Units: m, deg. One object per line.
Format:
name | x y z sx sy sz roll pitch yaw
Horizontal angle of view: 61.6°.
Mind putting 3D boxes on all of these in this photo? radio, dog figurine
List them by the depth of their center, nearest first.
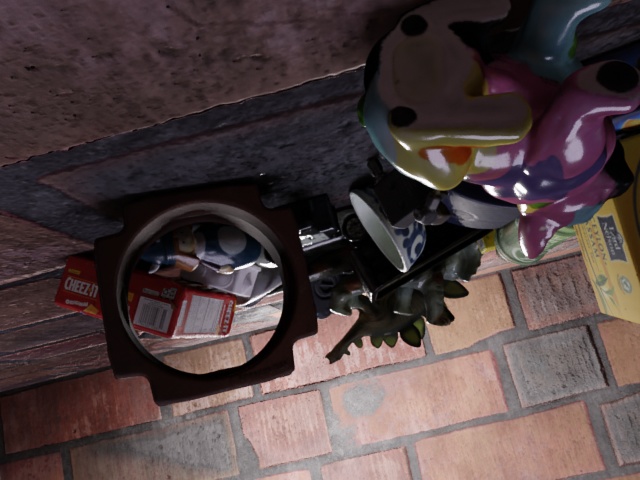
dog figurine | 0.133 -0.061 0.386 0.192 0.108 0.219 -10 152 9
radio | 0.154 0.000 0.784 0.230 0.073 0.131 -32 167 1

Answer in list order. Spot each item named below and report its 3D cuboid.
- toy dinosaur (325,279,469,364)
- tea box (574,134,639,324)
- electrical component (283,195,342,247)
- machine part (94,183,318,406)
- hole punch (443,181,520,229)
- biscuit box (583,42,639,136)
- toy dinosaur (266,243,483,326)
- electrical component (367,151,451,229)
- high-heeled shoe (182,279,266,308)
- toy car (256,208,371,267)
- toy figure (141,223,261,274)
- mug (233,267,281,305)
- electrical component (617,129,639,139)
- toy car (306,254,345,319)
toy dinosaur | 0.193 0.093 1.109 0.471 0.198 0.105 -45 -177 -7
tea box | 0.297 -0.011 0.512 0.068 0.169 0.098 -17 179 2
electrical component | -0.018 -0.023 0.678 0.075 0.048 0.119 -16 168 11
machine part | -0.114 0.053 0.550 0.201 0.201 0.087 -10 170 -16
hole punch | 0.179 -0.059 0.648 0.116 0.092 0.142 -9 171 -3
biscuit box | 0.255 -0.125 0.472 0.203 0.063 0.059 -18 166 19
toy dinosaur | 0.120 0.038 0.923 0.405 0.192 0.131 10 179 -25
electrical component | 0.088 -0.056 0.538 0.078 0.102 0.045 -33 155 32
high-heeled shoe | -0.195 0.074 0.967 0.249 0.086 0.145 -33 133 9
toy car | -0.002 -0.002 0.782 0.202 0.056 0.073 -17 167 7
toy figure | -0.144 0.006 0.644 0.154 0.064 0.057 3 126 -44
mug | -0.114 0.064 0.911 0.109 0.081 0.107 -30 170 38
electrical component | 0.296 -0.108 0.617 0.115 0.058 0.134 -19 168 16
toy car | -0.005 0.064 0.983 0.161 0.109 0.103 -42 -149 -18
